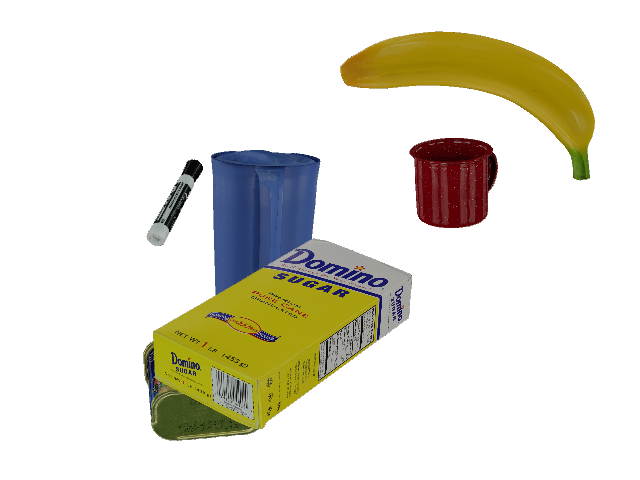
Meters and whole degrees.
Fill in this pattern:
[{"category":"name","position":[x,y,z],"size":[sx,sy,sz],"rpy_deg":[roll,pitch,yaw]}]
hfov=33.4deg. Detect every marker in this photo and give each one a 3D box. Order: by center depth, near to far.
[{"category":"marker","position":[-0.148,-0.042,1.095],"size":[0.020,0.020,0.121],"rpy_deg":[0,43,21]}]

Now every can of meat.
[{"category":"can of meat","position":[-0.101,0.127,0.929],"size":[0.102,0.057,0.084],"rpy_deg":[-4,27,-10]}]

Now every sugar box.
[{"category":"sugar box","position":[-0.022,0.057,0.741],"size":[0.093,0.048,0.175],"rpy_deg":[21,36,31]}]

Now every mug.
[{"category":"mug","position":[0.158,-0.068,1.220],"size":[0.117,0.081,0.093],"rpy_deg":[-21,27,-36]}]

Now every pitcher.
[{"category":"pitcher","position":[-0.071,0.013,1.314],"size":[0.145,0.243,0.148],"rpy_deg":[11,15,37]}]

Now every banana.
[{"category":"banana","position":[0.114,-0.107,0.741],"size":[0.197,0.069,0.037],"rpy_deg":[21,-2,-9]}]
